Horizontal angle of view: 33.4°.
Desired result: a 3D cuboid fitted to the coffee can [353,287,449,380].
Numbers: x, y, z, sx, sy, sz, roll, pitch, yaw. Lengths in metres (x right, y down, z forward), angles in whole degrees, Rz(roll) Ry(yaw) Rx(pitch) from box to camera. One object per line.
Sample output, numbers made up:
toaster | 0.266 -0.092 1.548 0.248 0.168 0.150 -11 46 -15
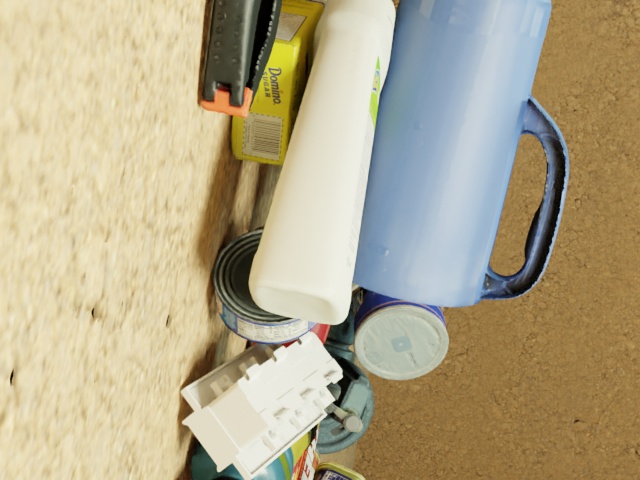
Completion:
coffee can | 0.087 0.073 1.204 0.140 0.103 0.103 -89 -176 -55

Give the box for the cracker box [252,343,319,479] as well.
cracker box | -0.046 0.208 1.039 0.214 0.072 0.164 90 13 -60

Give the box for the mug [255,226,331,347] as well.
mug | -0.029 0.039 0.890 0.117 0.093 0.081 53 51 -57

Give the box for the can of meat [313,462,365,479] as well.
can of meat | 0.000 0.274 0.995 0.083 0.057 0.102 -49 157 -53

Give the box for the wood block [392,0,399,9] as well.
wood block | 0.049 -0.295 0.989 0.206 0.090 0.091 -71 169 -54

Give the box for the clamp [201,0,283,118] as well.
clamp | -0.035 -0.179 0.684 0.164 0.036 0.210 32 70 -82

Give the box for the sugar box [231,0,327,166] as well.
sugar box | -0.024 -0.134 0.814 0.176 0.048 0.093 -65 165 -60

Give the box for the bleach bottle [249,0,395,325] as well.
bleach bottle | 0.010 -0.074 0.742 0.102 0.068 0.251 85 17 -74

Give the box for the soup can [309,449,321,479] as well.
soup can | -0.043 0.279 1.195 0.102 0.068 0.068 -72 170 -46

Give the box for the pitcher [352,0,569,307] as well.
pitcher | 0.100 -0.076 0.806 0.145 0.149 0.243 38 -62 57

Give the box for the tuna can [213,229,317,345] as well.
tuna can | -0.037 0.035 0.797 0.034 0.086 0.086 94 10 -53
